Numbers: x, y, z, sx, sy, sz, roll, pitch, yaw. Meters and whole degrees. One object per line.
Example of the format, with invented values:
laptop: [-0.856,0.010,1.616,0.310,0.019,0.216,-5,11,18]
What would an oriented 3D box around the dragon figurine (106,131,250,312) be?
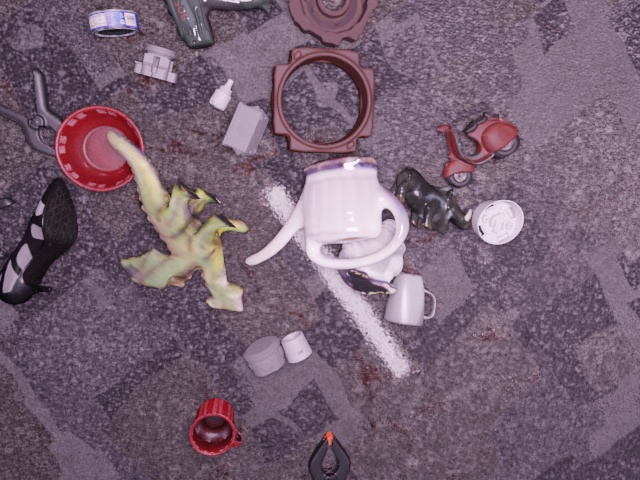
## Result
dragon figurine: [-0.296,-0.001,1.008,0.407,0.124,0.241,38,101,-15]

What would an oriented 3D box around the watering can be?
watering can: [0.003,-0.052,1.028,0.347,0.103,0.226,-5,79,20]

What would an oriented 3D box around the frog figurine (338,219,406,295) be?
frog figurine: [0.111,0.029,1.085,0.137,0.120,0.163,18,60,-2]
